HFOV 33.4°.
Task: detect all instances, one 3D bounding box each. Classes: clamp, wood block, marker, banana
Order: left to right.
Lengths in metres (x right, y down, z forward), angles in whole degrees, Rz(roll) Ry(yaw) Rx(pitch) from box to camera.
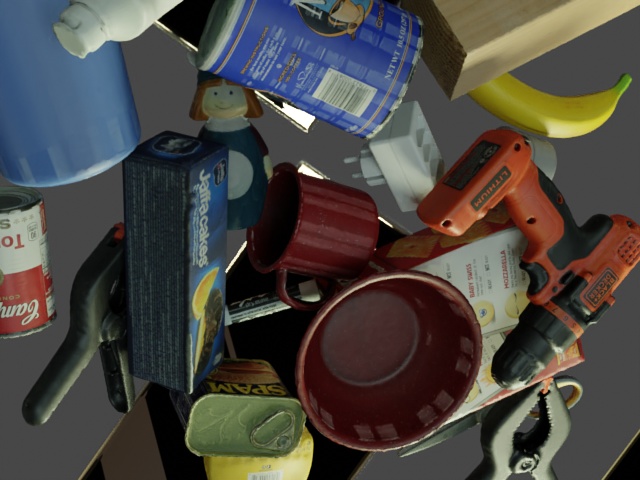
[{"bbox_3d":[-0.182,0.072,0.858,0.120,0.039,0.171,-15,118,-62],"label":"clamp"},{"bbox_3d":[-0.060,0.059,0.919,0.121,0.020,0.020,-16,114,-1],"label":"marker"},{"bbox_3d":[0.187,0.216,1.055,0.164,0.036,0.210,-8,122,-17],"label":"clamp"},{"bbox_3d":[0.188,-0.130,0.946,0.197,0.037,0.069,8,83,-24],"label":"banana"},{"bbox_3d":[0.177,-0.209,0.863,0.206,0.091,0.090,-28,75,-9],"label":"wood block"}]

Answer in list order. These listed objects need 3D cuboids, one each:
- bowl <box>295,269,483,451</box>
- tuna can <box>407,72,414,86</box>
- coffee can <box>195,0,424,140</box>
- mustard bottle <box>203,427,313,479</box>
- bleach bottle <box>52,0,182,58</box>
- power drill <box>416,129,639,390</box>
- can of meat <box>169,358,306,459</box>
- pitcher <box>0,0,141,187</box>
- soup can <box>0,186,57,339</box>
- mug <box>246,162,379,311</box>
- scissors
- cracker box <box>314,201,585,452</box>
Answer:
[{"bbox_3d":[0.050,0.092,0.886,0.162,0.055,0.162,-5,109,-15],"label":"bowl"},{"bbox_3d":[0.036,-0.151,0.882,0.086,0.034,0.086,-6,111,-17],"label":"tuna can"},{"bbox_3d":[-0.008,-0.148,0.794,0.140,0.103,0.103,22,100,-17],"label":"coffee can"},{"bbox_3d":[-0.061,0.259,0.981,0.096,0.058,0.192,-2,109,-20],"label":"mustard bottle"},{"bbox_3d":[-0.077,-0.210,0.705,0.250,0.103,0.068,-50,125,-25],"label":"bleach bottle"},{"bbox_3d":[0.168,0.014,0.900,0.187,0.057,0.184,43,85,-25],"label":"power drill"},{"bbox_3d":[-0.074,0.142,0.919,0.102,0.084,0.057,6,106,-22],"label":"can of meat"},{"bbox_3d":[-0.198,-0.169,0.746,0.149,0.145,0.243,-9,117,8],"label":"pitcher"},{"bbox_3d":[-0.242,0.016,0.823,0.068,0.069,0.102,-7,110,-17],"label":"soup can"},{"bbox_3d":[-0.006,0.001,0.886,0.081,0.093,0.117,14,75,-29],"label":"mug"},{"bbox_3d":[0.169,0.151,1.048,0.201,0.016,0.096,-9,110,-17],"label":"scissors"},{"bbox_3d":[0.120,0.071,0.972,0.213,0.072,0.164,-22,113,-10],"label":"cracker box"}]
